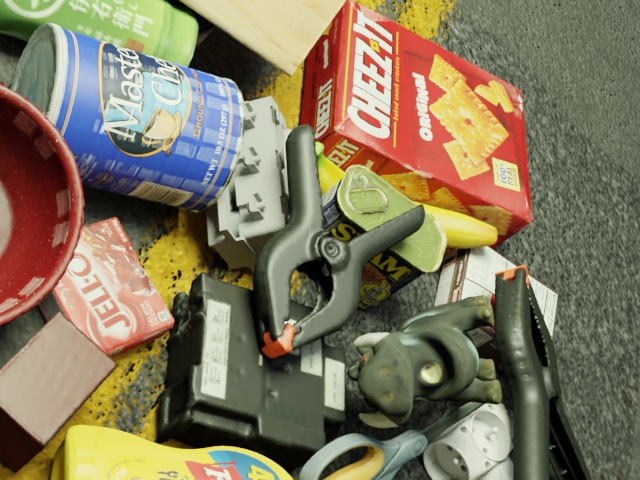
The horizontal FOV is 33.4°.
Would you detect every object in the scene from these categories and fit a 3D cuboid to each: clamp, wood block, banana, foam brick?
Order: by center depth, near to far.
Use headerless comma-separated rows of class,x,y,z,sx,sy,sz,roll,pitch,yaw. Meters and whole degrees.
foam brick,-0.172,0.093,0.650,0.051,0.053,0.078,45,45,-7
clamp,-0.005,0.001,0.751,0.120,0.039,0.171,38,56,-4
wood block,-0.085,-0.226,0.823,0.206,0.090,0.091,33,12,-17
clamp,0.178,0.126,0.861,0.164,0.036,0.210,34,44,-55
banana,0.056,-0.027,0.896,0.197,0.070,0.037,21,75,-27

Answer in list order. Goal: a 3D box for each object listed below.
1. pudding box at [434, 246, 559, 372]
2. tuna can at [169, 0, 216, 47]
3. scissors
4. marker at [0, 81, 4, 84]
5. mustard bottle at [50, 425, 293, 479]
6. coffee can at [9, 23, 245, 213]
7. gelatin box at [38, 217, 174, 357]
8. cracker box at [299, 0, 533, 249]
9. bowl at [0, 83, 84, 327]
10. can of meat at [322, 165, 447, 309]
pudding box,0.156,0.061,0.940,0.113,0.039,0.090,34,47,-20
tuna can,-0.125,-0.199,0.886,0.086,0.034,0.086,19,53,-28
scissors,0.057,0.167,0.774,0.201,0.096,0.016,-4,23,-45
marker,-0.232,-0.063,0.726,0.020,0.020,0.121,19,53,-28
mustard bottle,-0.068,0.173,0.658,0.191,0.058,0.096,13,44,-22
coffee can,-0.138,-0.083,0.753,0.140,0.103,0.103,13,56,-32
gelatin box,-0.151,0.036,0.719,0.073,0.030,0.089,-22,78,-44
cracker box,0.090,-0.105,0.969,0.213,0.072,0.164,23,51,-25
bowl,-0.230,-0.019,0.654,0.161,0.055,0.162,4,79,-23
can of meat,0.034,0.001,0.849,0.102,0.084,0.057,35,47,-15
